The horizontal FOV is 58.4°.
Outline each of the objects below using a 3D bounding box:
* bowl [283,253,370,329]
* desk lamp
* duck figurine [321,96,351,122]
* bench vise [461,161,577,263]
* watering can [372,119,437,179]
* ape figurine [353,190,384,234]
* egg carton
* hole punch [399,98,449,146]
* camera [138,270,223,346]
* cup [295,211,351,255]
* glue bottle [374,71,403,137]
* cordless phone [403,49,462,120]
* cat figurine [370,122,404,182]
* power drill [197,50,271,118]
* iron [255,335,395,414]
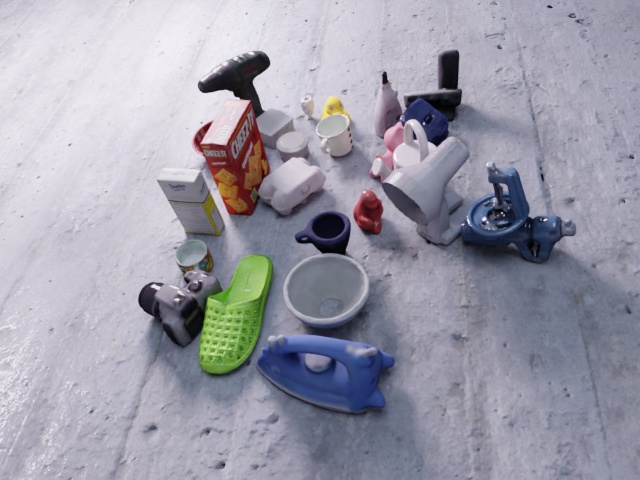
[{"bbox_3d":[0.016,0.111,1.113,0.167,0.075,0.167,-5,49,6],"label":"bowl"},{"bbox_3d":[0.231,-0.093,1.157,0.203,0.214,0.117,-37,53,-20],"label":"desk lamp"},{"bbox_3d":[0.037,-0.335,1.489,0.077,0.086,0.104,-22,49,-8],"label":"duck figurine"},{"bbox_3d":[0.380,-0.064,1.100,0.207,0.220,0.121,-2,49,9],"label":"bench vise"},{"bbox_3d":[0.202,-0.169,1.241,0.173,0.194,0.100,-35,52,-19],"label":"watering can"},{"bbox_3d":[0.106,-0.069,1.241,0.076,0.092,0.078,33,62,33],"label":"ape figurine"},{"bbox_3d":[-0.064,-0.127,1.338,0.150,0.069,0.107,-40,54,-22],"label":"egg carton"},{"bbox_3d":[0.256,-0.280,1.397,0.100,0.091,0.109,25,58,28],"label":"hole punch"},{"bbox_3d":[-0.289,0.116,1.149,0.136,0.101,0.143,20,56,25],"label":"camera"},{"bbox_3d":[0.011,0.004,1.193,0.118,0.095,0.091,-14,48,-2],"label":"cup"},{"bbox_3d":[0.165,-0.340,1.411,0.078,0.173,0.037,-33,51,-17],"label":"glue bottle"},{"bbox_3d":[0.281,-0.394,1.428,0.147,0.185,0.094,-5,49,6],"label":"cordless phone"},{"bbox_3d":[0.169,-0.213,1.337,0.067,0.118,0.128,29,60,31],"label":"cat figurine"},{"bbox_3d":[-0.208,-0.380,1.492,0.075,0.209,0.230,24,58,28],"label":"power drill"},{"bbox_3d":[-0.008,0.206,0.990,0.257,0.142,0.119,6,51,16],"label":"iron"}]
